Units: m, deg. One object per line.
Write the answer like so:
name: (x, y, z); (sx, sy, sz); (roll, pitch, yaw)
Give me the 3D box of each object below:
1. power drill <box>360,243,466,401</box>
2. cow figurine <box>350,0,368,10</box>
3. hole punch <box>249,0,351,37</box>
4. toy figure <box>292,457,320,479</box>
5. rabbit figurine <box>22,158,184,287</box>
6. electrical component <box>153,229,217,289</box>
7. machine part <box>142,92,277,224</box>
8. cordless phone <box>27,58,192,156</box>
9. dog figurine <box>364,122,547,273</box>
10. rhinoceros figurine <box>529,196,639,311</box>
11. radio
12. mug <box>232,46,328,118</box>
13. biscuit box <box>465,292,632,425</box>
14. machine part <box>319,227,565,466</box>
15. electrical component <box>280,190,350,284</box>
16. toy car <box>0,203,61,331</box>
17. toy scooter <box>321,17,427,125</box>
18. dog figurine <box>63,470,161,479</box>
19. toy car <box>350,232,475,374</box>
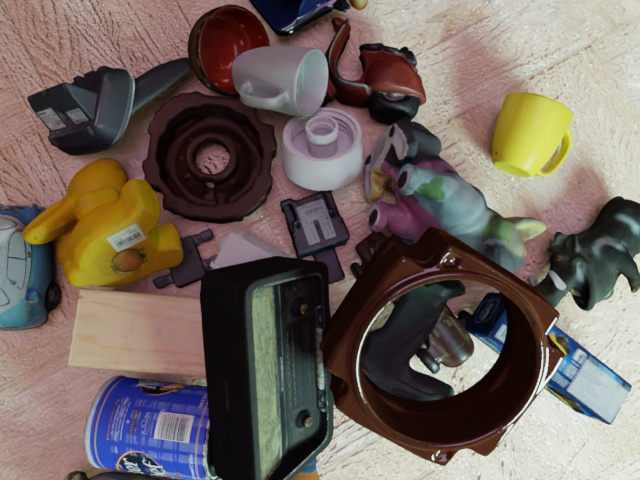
power drill: (0.062, 0.112, 0.633); (0.232, 0.086, 0.207); (22, 100, 9)
cow figurine: (0.028, -0.429, 0.724); (0.085, 0.127, 0.195); (-35, 87, -10)
hole punch: (-0.037, -0.355, 0.717); (0.116, 0.092, 0.142); (-32, 63, -8)
toy figure: (-0.032, 0.303, 0.641); (0.058, 0.064, 0.154); (-4, 73, 35)
rabbit figurine: (-0.265, -0.025, 0.660); (0.162, 0.121, 0.173); (-31, 56, 1)
electrical component: (-0.176, 0.026, 0.696); (0.094, 0.021, 0.063); (-23, 83, -5)
machine part: (-0.140, -0.104, 0.702); (0.179, 0.056, 0.179); (0, 82, -3)
cordless phone: (-0.262, -0.191, 0.701); (0.184, 0.147, 0.088); (-49, 125, -37)
dog figurine: (0.171, -0.042, 0.679); (0.219, 0.108, 0.192); (20, 42, -19)
rhinoceros figurine: (0.357, 0.023, 0.694); (0.190, 0.073, 0.112); (-43, 87, -8)
radio: (-0.050, 0.135, 0.567); (0.073, 0.131, 0.229); (10, 107, 37)
mug: (-0.060, -0.193, 0.663); (0.107, 0.080, 0.109); (18, 52, 26)
biscuit box: (0.277, 0.142, 0.656); (0.202, 0.063, 0.059); (37, 81, -10)
machine part: (0.118, 0.107, 0.537); (0.201, 0.087, 0.201); (32, 101, -8)
electrical component: (-0.001, -0.002, 0.696); (0.075, 0.047, 0.119); (-15, 81, -4)
toy car: (-0.382, 0.029, 0.647); (0.109, 0.103, 0.161); (2, 83, -3)
toy scooter: (0.056, -0.232, 0.722); (0.184, 0.075, 0.135); (9, 79, 4)
dog figurine: (-0.182, 0.301, 0.625); (0.190, 0.121, 0.172); (-33, 87, -21)
toy car: (0.122, 0.075, 0.687); (0.089, 0.053, 0.202); (-37, 86, -4)
